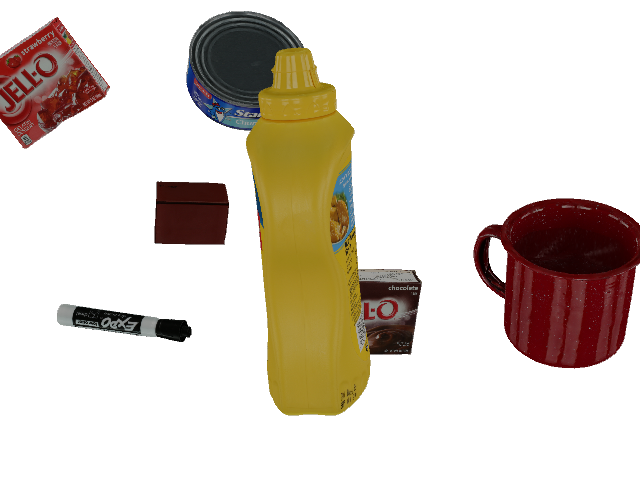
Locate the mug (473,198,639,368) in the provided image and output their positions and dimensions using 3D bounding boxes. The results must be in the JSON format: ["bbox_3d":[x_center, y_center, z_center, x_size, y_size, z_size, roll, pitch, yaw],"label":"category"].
[{"bbox_3d":[0.155,0.027,0.715,0.117,0.081,0.093,19,40,30],"label":"mug"}]

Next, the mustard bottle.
[{"bbox_3d":[-0.007,-0.008,0.582,0.058,0.192,0.096,-1,19,9],"label":"mustard bottle"}]

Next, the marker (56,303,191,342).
[{"bbox_3d":[-0.168,0.071,0.915,0.121,0.020,0.020,6,2,15],"label":"marker"}]

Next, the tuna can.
[{"bbox_3d":[-0.054,-0.122,0.772,0.086,0.086,0.034,0,-29,-13],"label":"tuna can"}]

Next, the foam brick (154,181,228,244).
[{"bbox_3d":[-0.141,-0.030,1.158,0.078,0.051,0.053,1,27,-8],"label":"foam brick"}]

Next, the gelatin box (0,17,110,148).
[{"bbox_3d":[-0.233,-0.130,0.888,0.089,0.073,0.030,-30,22,12],"label":"gelatin box"}]

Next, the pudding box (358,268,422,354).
[{"bbox_3d":[0.047,0.076,1.148,0.113,0.090,0.039,0,27,-13],"label":"pudding box"}]
